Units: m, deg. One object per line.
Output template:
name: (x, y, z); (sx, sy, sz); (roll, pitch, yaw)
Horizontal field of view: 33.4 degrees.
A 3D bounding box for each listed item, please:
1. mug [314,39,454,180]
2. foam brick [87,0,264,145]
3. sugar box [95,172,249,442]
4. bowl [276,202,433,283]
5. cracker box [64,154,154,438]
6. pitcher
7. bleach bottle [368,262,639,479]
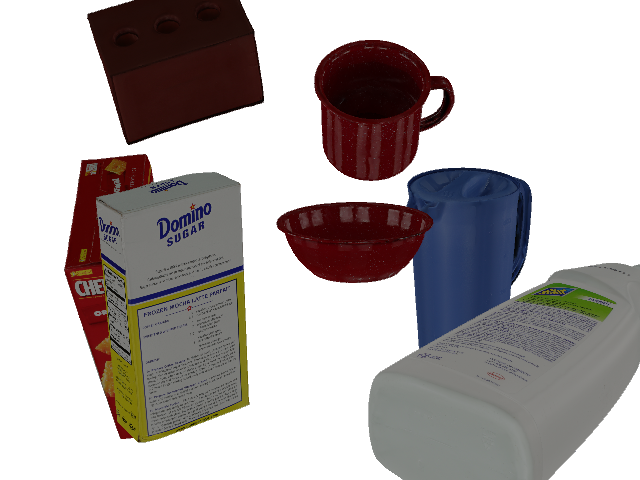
mug: (0.053, -0.106, 0.880); (0.117, 0.093, 0.081); (-14, -35, -9)
foam brick: (-0.075, -0.095, 0.559); (0.078, 0.053, 0.051); (-19, -35, -8)
sugar box: (-0.100, 0.046, 0.743); (0.093, 0.176, 0.048); (-16, 26, -34)
bowl: (0.036, 0.004, 1.101); (0.162, 0.055, 0.162); (-1, 15, 0)
cracker box: (-0.174, 0.052, 0.997); (0.072, 0.214, 0.164); (-7, 39, -1)
pitcher: (0.183, 0.036, 1.314); (0.149, 0.243, 0.145); (1, 22, 10)
bleach bottle: (0.140, 0.067, 0.616); (0.103, 0.068, 0.250); (17, 28, 38)
